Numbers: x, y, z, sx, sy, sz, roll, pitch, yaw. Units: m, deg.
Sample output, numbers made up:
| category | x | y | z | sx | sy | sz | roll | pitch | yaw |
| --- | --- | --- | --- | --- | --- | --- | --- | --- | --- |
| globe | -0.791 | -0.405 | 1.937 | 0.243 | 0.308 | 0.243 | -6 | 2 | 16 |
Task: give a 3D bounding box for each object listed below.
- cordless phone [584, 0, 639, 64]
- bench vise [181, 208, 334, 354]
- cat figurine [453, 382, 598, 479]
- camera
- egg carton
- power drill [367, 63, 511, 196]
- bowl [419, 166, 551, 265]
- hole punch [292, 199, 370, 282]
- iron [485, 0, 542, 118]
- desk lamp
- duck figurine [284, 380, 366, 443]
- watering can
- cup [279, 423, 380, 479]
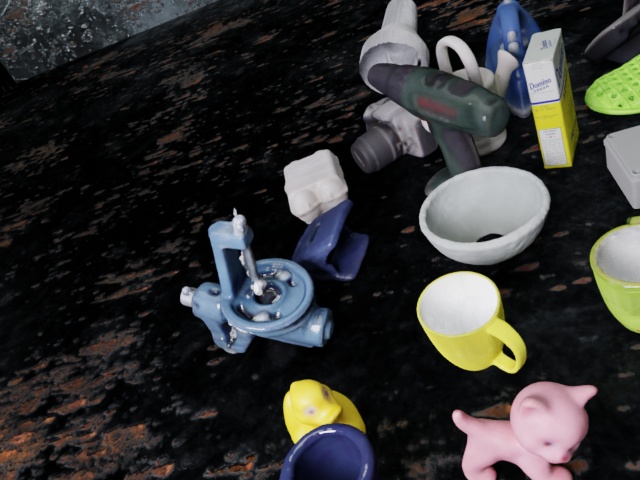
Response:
| category | x | y | z | sx | sy | sz | roll | pitch | yaw |
| --- | --- | --- | --- | --- | --- | --- | --- | --- | --- |
| cordless phone | 0.517 | -0.409 | 0.969 | 0.148 | 0.185 | 0.093 | -39 | 37 | -16 |
| bench vise | -0.108 | 0.065 | 0.731 | 0.207 | 0.220 | 0.121 | -15 | 37 | 15 |
| cat figurine | 0.182 | 0.167 | 0.512 | 0.127 | 0.118 | 0.067 | -8 | 40 | 24 |
| camera | 0.113 | -0.191 | 1.019 | 0.137 | 0.101 | 0.142 | -34 | 36 | -11 |
| egg carton | -0.008 | -0.096 | 1.001 | 0.107 | 0.070 | 0.150 | -22 | 36 | 6 |
| power drill | 0.178 | -0.158 | 0.845 | 0.076 | 0.209 | 0.228 | -43 | 39 | -21 |
| bowl | 0.221 | -0.021 | 0.761 | 0.167 | 0.075 | 0.167 | -17 | 37 | 13 |
| hole punch | 0.008 | 0.003 | 0.849 | 0.100 | 0.091 | 0.109 | -5 | 41 | 27 |
| iron | 0.351 | -0.345 | 1.030 | 0.118 | 0.142 | 0.258 | -10 | 39 | 21 |
| desk lamp | 0.161 | -0.320 | 1.054 | 0.117 | 0.214 | 0.203 | -6 | 40 | 26 |
| duck figurine | -0.006 | 0.186 | 0.632 | 0.104 | 0.086 | 0.078 | 17 | 54 | 44 |
| watering can | 0.239 | -0.243 | 0.926 | 0.173 | 0.194 | 0.100 | -44 | 39 | -23 |
| cup | 0.010 | 0.244 | 0.542 | 0.118 | 0.095 | 0.091 | -29 | 36 | -3 |
